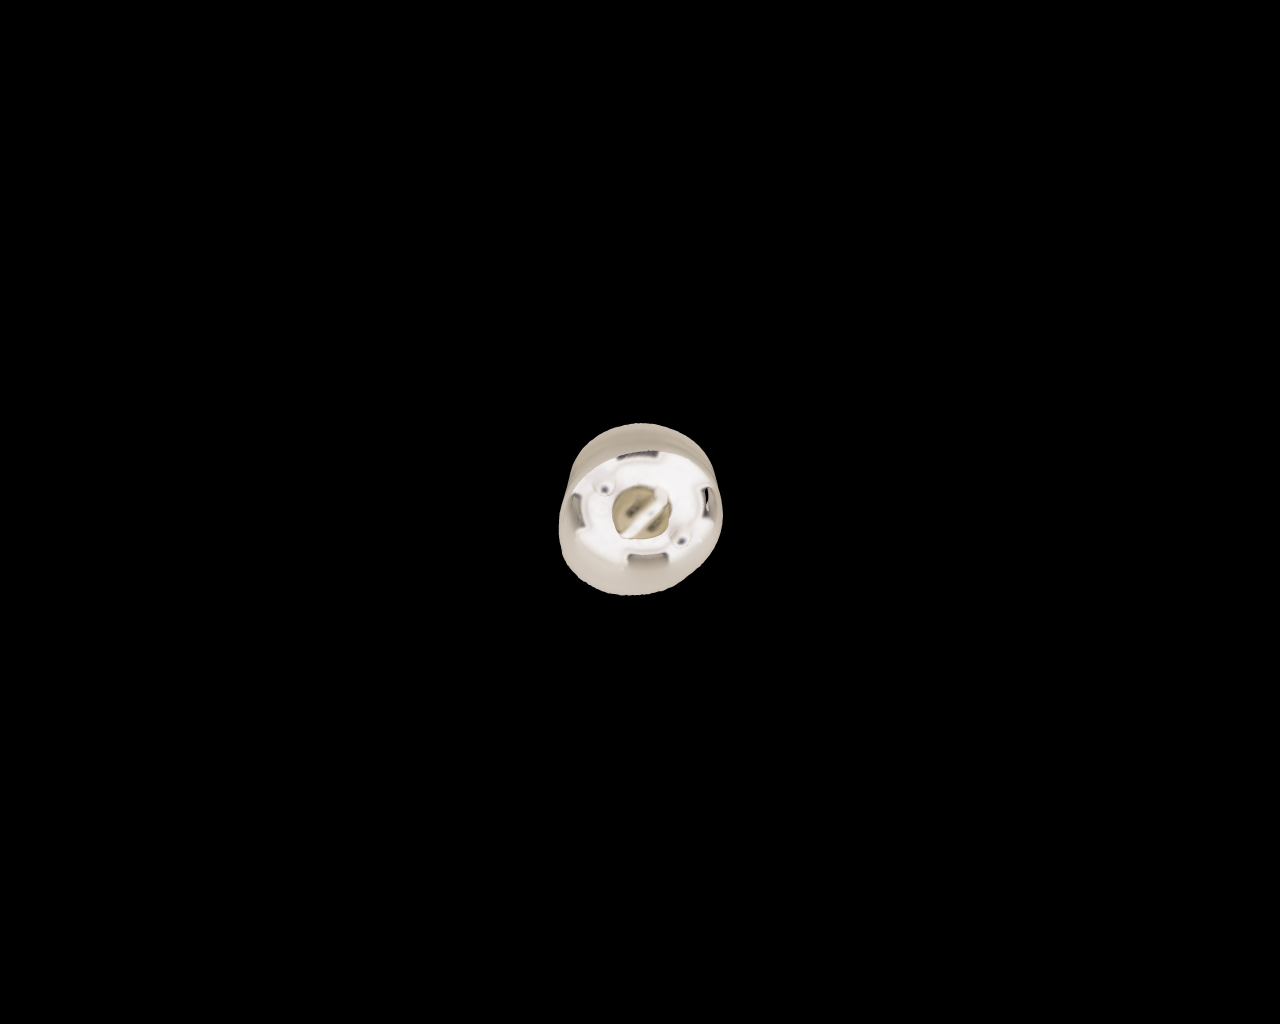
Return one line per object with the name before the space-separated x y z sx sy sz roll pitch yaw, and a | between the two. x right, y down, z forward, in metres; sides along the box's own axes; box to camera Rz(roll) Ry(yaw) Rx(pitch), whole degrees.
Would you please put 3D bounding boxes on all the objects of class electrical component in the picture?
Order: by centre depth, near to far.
electrical component | 0.001 -0.003 0.650 0.099 0.099 0.064 0 37 0
